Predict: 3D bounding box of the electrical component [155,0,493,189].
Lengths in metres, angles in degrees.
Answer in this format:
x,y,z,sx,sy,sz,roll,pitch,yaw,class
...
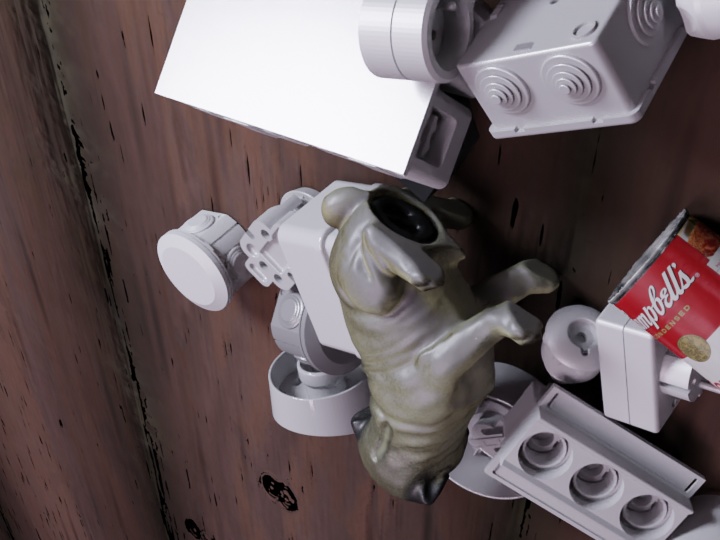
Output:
x,y,z,sx,sy,sz,roll,pitch,yaw,class
-0.019,-0.125,0.636,0.186,0.105,0.060,22,-177,31,electrical component

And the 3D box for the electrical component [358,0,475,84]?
x,y,z,sx,sy,sz,roll,pitch,yaw,class
0.023,-0.166,0.550,0.074,0.052,0.138,11,89,32,electrical component

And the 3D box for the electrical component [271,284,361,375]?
x,y,z,sx,sy,sz,roll,pitch,yaw,class
-0.026,0.039,0.844,0.051,0.080,0.080,13,134,46,electrical component

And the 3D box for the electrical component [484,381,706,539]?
x,y,z,sx,sy,sz,roll,pitch,yaw,class
0.157,0.131,0.727,0.121,0.063,0.078,32,111,-7,electrical component

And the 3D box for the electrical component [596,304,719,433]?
x,y,z,sx,sy,sz,roll,pitch,yaw,class
0.192,0.058,0.662,0.076,0.047,0.083,17,136,35,electrical component

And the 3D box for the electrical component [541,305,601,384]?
x,y,z,sx,sy,sz,roll,pitch,yaw,class
0.142,0.056,0.717,0.048,0.048,0.062,35,153,15,electrical component

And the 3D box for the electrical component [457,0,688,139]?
x,y,z,sx,sy,sz,roll,pitch,yaw,class
0.107,-0.115,0.533,0.100,0.099,0.048,0,138,46,electrical component

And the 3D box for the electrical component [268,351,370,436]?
x,y,z,sx,sy,sz,roll,pitch,yaw,class
-0.026,0.100,0.893,0.099,0.099,0.064,15,129,37,electrical component

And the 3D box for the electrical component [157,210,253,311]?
x,y,z,sx,sy,sz,roll,pitch,yaw,class
-0.131,-0.009,0.929,0.080,0.051,0.080,28,141,25,electrical component

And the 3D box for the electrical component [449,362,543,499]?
x,y,z,sx,sy,sz,roll,pitch,yaw,class
0.103,0.119,0.802,0.099,0.064,0.099,27,141,25,electrical component

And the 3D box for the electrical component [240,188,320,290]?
x,y,z,sx,sy,sz,roll,pitch,yaw,class
-0.049,-0.027,0.821,0.058,0.057,0.078,45,145,1,electrical component

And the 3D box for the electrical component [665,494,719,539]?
x,y,z,sx,sy,sz,roll,pitch,yaw,class
0.249,0.204,0.735,0.099,0.064,0.099,27,141,25,electrical component

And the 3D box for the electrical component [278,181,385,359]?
x,y,z,sx,sy,sz,roll,pitch,yaw,class
0.000,0.000,0.778,0.057,0.078,0.113,12,133,43,electrical component

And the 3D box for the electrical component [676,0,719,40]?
x,y,z,sx,sy,sz,roll,pitch,yaw,class
0.180,-0.128,0.490,0.062,0.043,0.043,5,128,42,electrical component
